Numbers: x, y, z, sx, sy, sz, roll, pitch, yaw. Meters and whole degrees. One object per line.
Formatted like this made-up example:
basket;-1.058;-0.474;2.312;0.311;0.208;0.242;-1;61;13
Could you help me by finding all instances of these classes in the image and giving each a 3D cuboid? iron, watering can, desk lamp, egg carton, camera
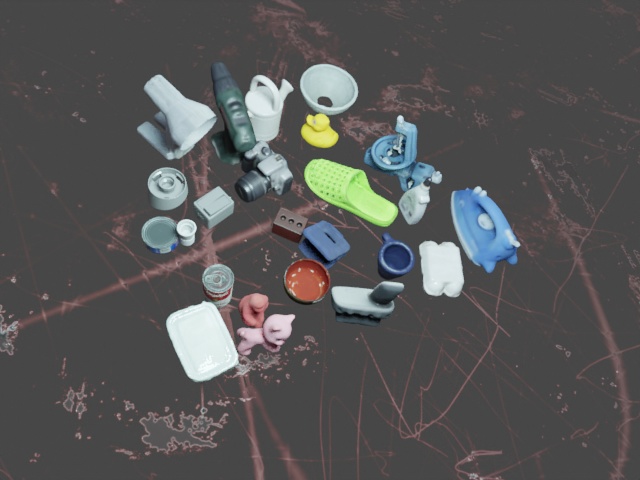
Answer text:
iron;0.432;-0.052;1.500;0.119;0.141;0.258;-17;68;-19
watering can;-0.144;-0.359;1.501;0.101;0.194;0.173;23;61;1
desk lamp;-0.358;-0.291;1.408;0.203;0.213;0.118;40;62;9
egg carton;0.305;0.074;1.449;0.107;0.069;0.150;3;63;-11
camera;-0.157;-0.170;1.454;0.137;0.101;0.143;-37;76;-26

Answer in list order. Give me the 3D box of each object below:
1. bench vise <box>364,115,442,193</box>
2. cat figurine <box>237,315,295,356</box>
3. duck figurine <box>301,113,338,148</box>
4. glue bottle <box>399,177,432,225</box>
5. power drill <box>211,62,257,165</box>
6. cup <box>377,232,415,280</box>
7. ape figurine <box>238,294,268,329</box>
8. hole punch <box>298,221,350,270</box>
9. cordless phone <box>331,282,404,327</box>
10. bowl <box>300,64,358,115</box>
bench vise;0.234;-0.232;1.503;0.207;0.219;0.121;14;61;-5
cat figurine;-0.118;0.204;1.263;0.128;0.117;0.067;-5;64;-14
duck figurine;0.004;-0.307;1.568;0.104;0.086;0.077;24;61;1
glue bottle;0.253;-0.111;1.472;0.037;0.173;0.078;-15;67;-18
power drill;-0.228;-0.299;1.443;0.076;0.208;0.229;-19;69;-20
cup;0.172;0.048;1.418;0.092;0.095;0.117;-16;68;-19
ape figurine;-0.147;0.151;1.298;0.078;0.092;0.076;-39;77;-26
hole punch;0.013;0.005;1.408;0.101;0.091;0.108;-38;76;-26
cordless phone;0.108;0.125;1.314;0.148;0.185;0.094;4;63;-10
bowl;0.020;-0.415;1.633;0.167;0.074;0.167;5;62;-10
